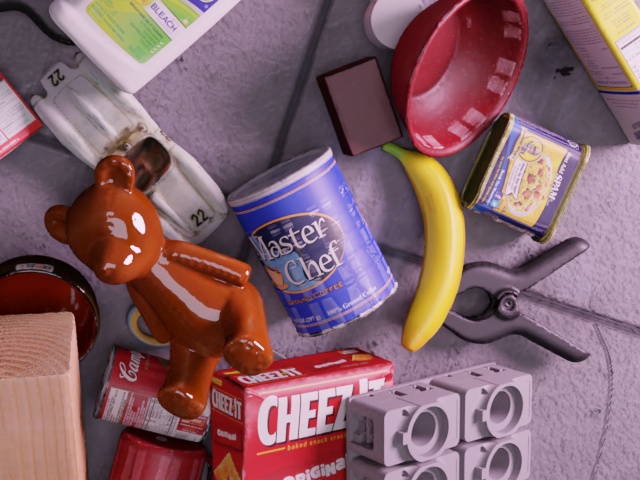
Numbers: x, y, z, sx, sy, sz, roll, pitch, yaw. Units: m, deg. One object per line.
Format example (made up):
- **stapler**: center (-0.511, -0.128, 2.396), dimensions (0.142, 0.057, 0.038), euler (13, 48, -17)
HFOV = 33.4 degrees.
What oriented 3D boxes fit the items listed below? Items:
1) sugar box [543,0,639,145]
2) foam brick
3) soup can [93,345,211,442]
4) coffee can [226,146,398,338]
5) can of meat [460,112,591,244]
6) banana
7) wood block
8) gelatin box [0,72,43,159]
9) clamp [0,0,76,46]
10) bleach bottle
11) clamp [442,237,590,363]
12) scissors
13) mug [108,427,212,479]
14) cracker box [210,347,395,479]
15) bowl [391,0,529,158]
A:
- **sugar box**: center (0.275, -0.167, 0.974), dimensions (0.048, 0.093, 0.176), euler (-38, 103, -1)
- **foam brick**: center (0.036, -0.121, 0.966), dimensions (0.051, 0.053, 0.078), euler (-21, 101, -5)
- **soup can**: center (-0.148, 0.141, 0.972), dimensions (0.102, 0.068, 0.068), euler (16, 96, -11)
- **coffee can**: center (-0.006, 0.001, 0.953), dimensions (0.103, 0.103, 0.140), euler (-28, 102, -3)
- **can of meat**: center (0.190, -0.059, 0.996), dimensions (0.084, 0.057, 0.102), euler (23, 95, -10)
- **banana**: center (0.101, 0.003, 0.991), dimensions (0.069, 0.037, 0.198), euler (-6, 84, 7)
- **wood block**: center (-0.249, 0.174, 0.916), dimensions (0.090, 0.091, 0.206), euler (-3, 120, -8)
- **gelatin box**: center (-0.296, -0.110, 0.917), dimensions (0.073, 0.030, 0.089), euler (-44, 104, -28)
- **clamp**: center (-0.244, -0.220, 0.917), dimensions (0.210, 0.036, 0.164), euler (30, 94, -14)
- **bleach bottle**: center (-0.098, -0.238, 0.876), dimensions (0.251, 0.068, 0.102), euler (-42, 110, 7)
- **clamp**: center (0.183, 0.050, 1.022), dimensions (0.171, 0.039, 0.120), euler (7, 87, -7)
- **scissors**: center (-0.097, 0.099, 1.000), dimensions (0.096, 0.016, 0.201), euler (-42, 103, 2)
- **mug**: center (-0.142, 0.222, 0.982), dimensions (0.117, 0.093, 0.081), euler (13, 92, -40)
- **cracker box**: center (-0.013, 0.218, 0.972), dimensions (0.163, 0.072, 0.214), euler (-6, 101, -34)
- **bowl**: center (0.113, -0.157, 0.947), dimensions (0.161, 0.055, 0.162), euler (-30, 138, -32)
